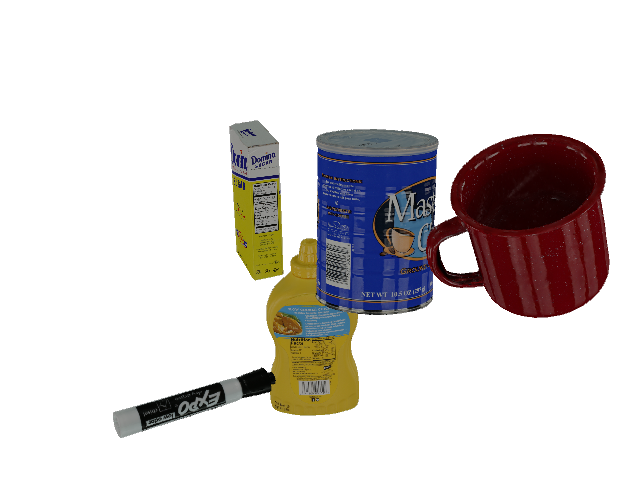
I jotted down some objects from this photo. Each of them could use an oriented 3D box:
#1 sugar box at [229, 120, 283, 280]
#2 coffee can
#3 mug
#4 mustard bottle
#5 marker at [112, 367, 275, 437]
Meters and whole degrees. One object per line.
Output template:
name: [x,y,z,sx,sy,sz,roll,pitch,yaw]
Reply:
sugar box: [-0.080,-0.050,1.316,0.048,0.176,0.093,-11,26,-15]
coffee can: [0.047,-0.019,0.912,0.103,0.140,0.103,0,14,0]
mug: [0.123,-0.002,0.666,0.117,0.081,0.093,-20,39,2]
mustard bottle: [-0.009,0.089,1.122,0.096,0.192,0.058,-1,23,1]
marker: [-0.089,0.115,0.768,0.121,0.020,0.020,-14,6,-23]
